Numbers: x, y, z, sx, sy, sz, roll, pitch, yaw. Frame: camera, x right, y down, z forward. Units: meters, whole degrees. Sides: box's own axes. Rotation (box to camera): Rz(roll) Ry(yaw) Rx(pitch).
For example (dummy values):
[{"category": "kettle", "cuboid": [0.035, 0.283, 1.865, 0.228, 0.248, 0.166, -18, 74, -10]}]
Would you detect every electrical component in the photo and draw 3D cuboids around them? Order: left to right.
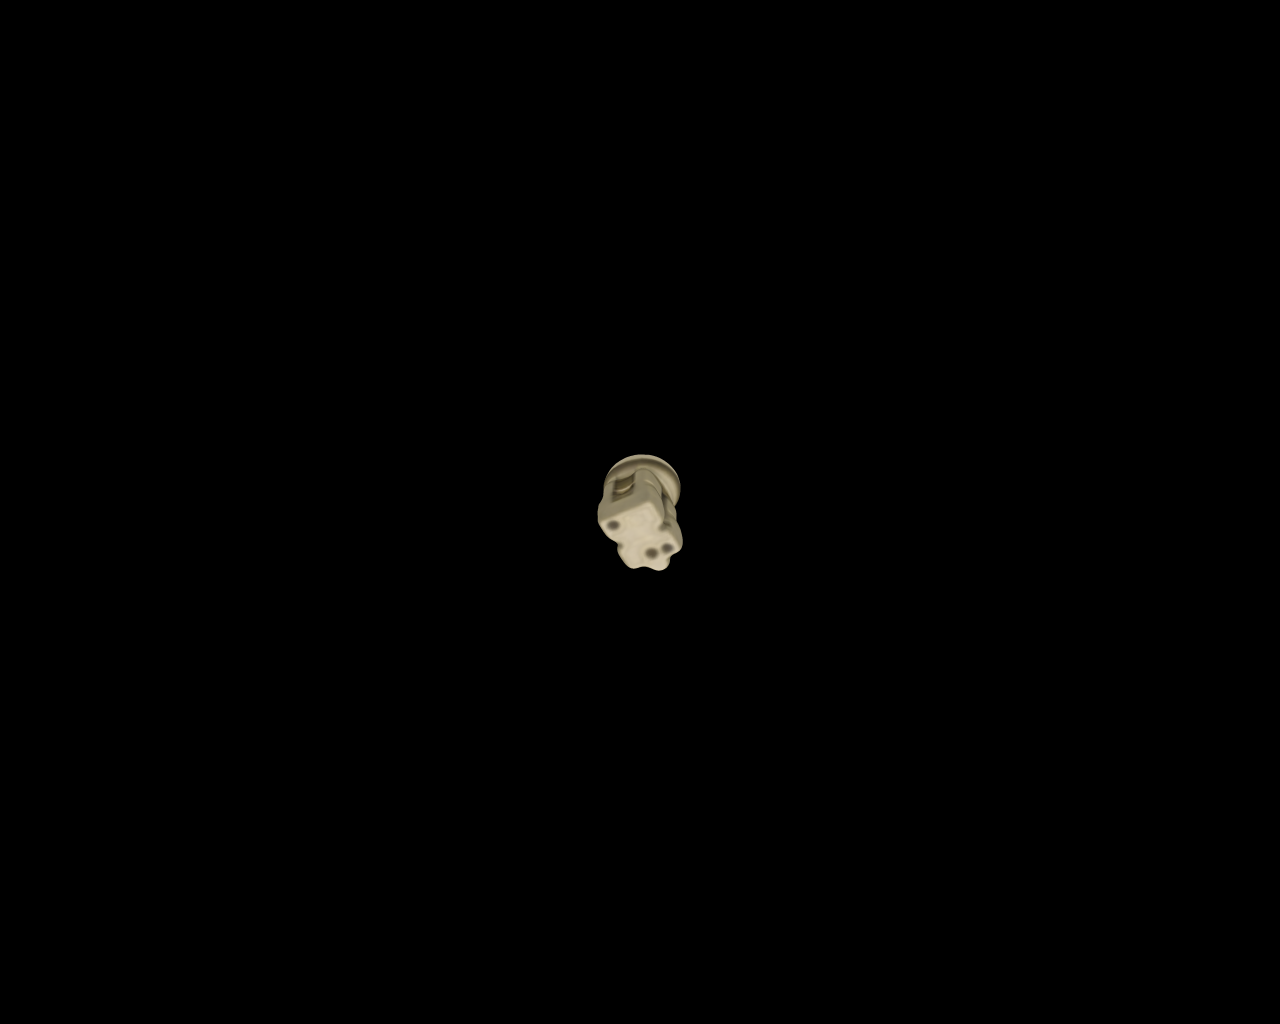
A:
[{"category": "electrical component", "cuboid": [0.001, -0.003, 0.650, 0.048, 0.066, 0.055, -21, 36, 16]}]
